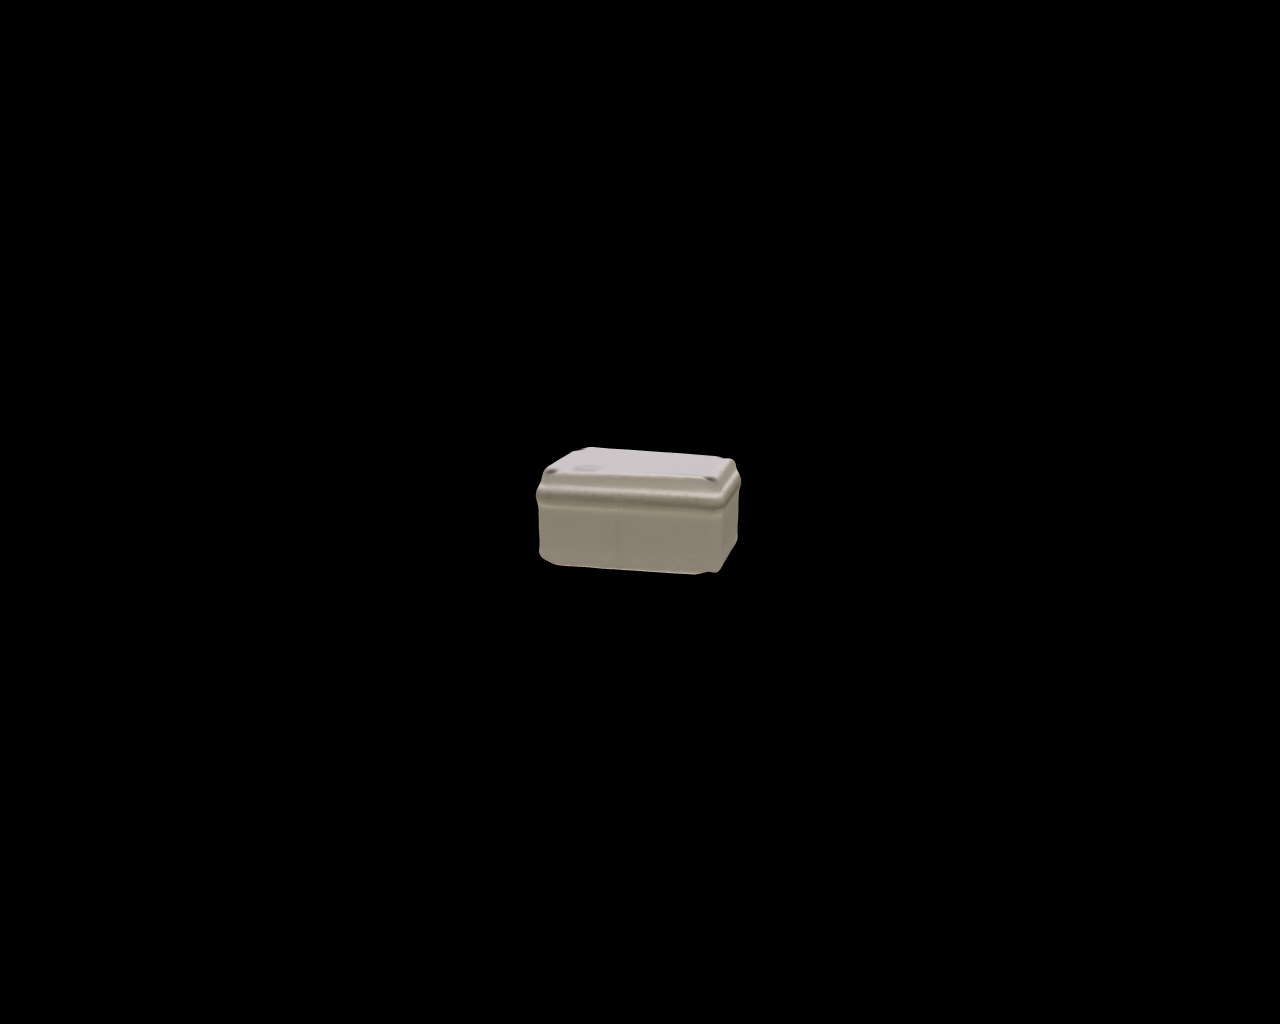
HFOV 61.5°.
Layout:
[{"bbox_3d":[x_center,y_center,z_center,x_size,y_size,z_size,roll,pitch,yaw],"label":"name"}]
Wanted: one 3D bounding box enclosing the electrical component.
[{"bbox_3d":[0.001,-0.003,0.650,0.113,0.057,0.078,4,16,14],"label":"electrical component"}]
